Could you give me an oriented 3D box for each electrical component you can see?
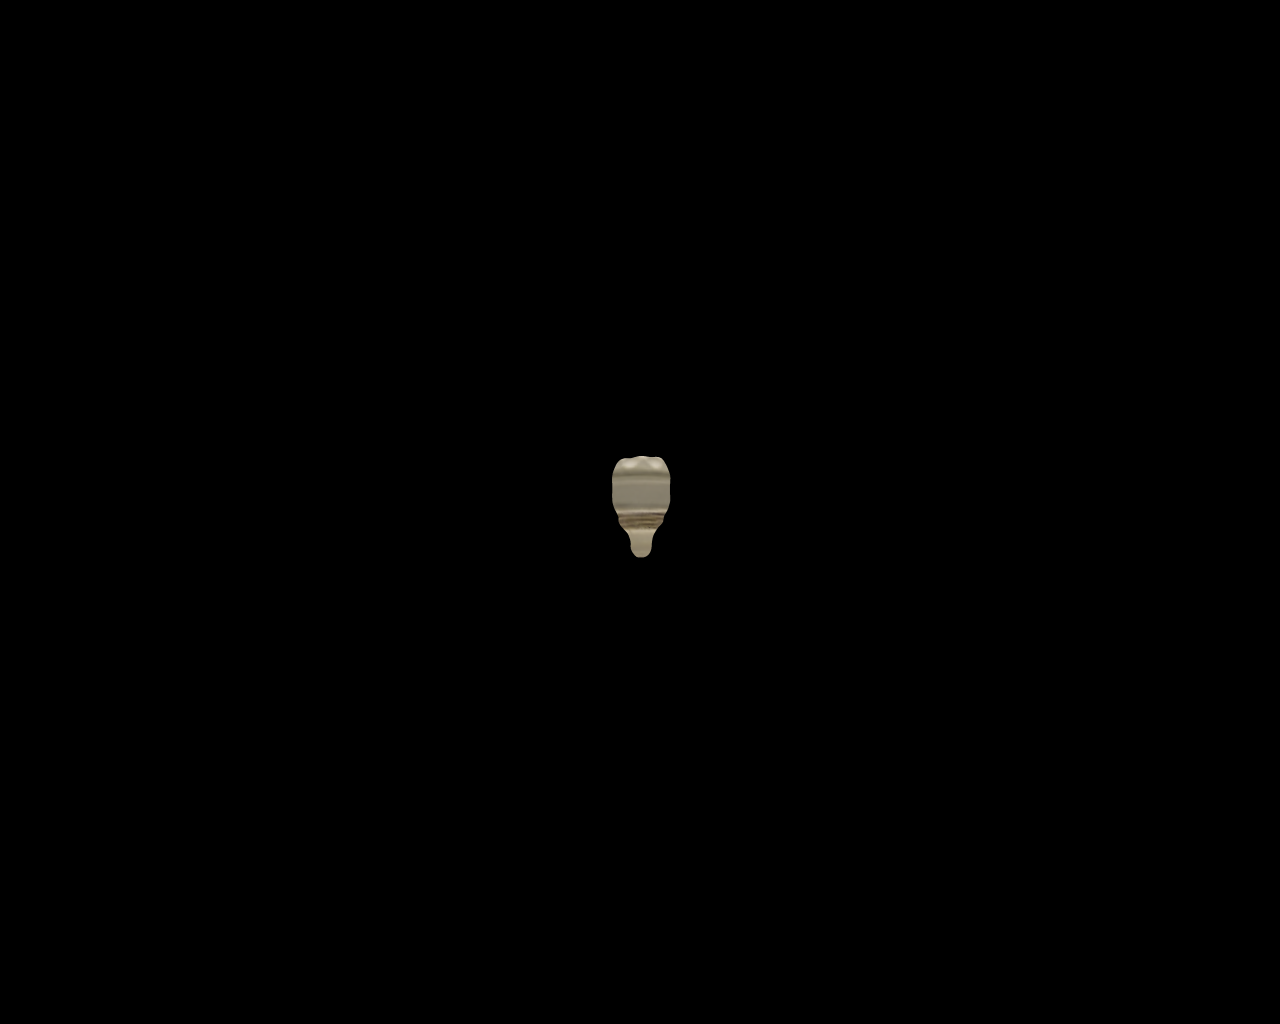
[{"bbox_3d":[0.001,-0.003,0.650,0.035,0.061,0.035,0,-2,0],"label":"electrical component"}]
